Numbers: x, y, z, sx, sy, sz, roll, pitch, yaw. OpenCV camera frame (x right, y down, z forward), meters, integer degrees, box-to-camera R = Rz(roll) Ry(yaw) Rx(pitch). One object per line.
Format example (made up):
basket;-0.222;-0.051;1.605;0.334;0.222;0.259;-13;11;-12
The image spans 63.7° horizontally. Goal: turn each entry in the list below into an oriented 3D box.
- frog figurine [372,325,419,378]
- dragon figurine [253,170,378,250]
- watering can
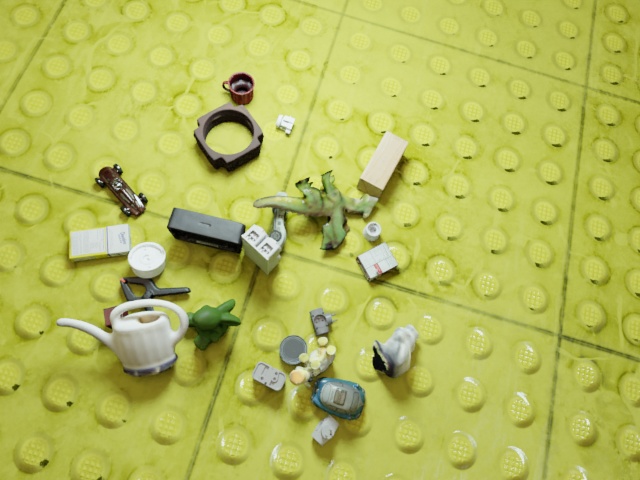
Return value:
frog figurine;0.244;0.334;1.551;0.160;0.123;0.136;-20;107;-21
dragon figurine;0.005;-0.084;1.662;0.413;0.121;0.243;-23;89;-22
watering can;-0.539;0.278;1.451;0.348;0.105;0.221;-8;108;-4
